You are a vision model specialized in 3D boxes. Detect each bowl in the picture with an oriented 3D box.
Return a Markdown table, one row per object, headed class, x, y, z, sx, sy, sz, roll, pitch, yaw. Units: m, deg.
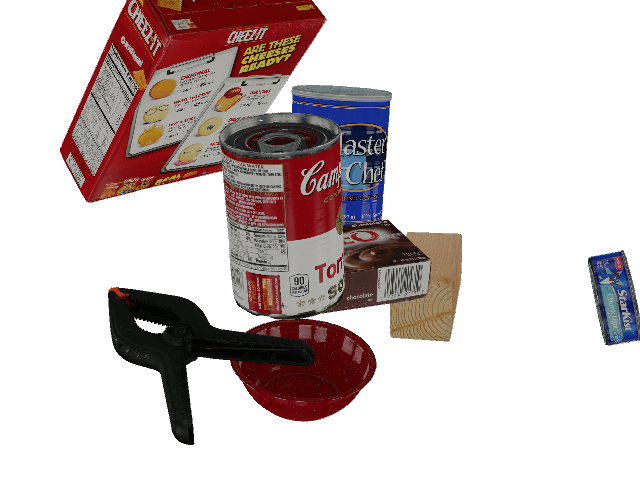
| class | x | y | z | sx | sy | sz | roll | pitch | yaw |
| --- | --- | --- | --- | --- | --- | --- | --- | --- | --- |
| bowl | -0.020 | 0.151 | 1.184 | 0.162 | 0.055 | 0.162 | 3 | 28 | -2 |

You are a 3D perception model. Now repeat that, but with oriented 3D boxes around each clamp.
| class | x | y | z | sx | sy | sz | roll | pitch | yaw |
| --- | --- | --- | --- | --- | --- | --- | --- | --- | --- |
| clamp | -0.120 | 0.097 | 1.003 | 0.164 | 0.036 | 0.210 | -23 | 42 | -35 |

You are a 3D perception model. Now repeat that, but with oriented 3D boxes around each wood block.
| class | x | y | z | sx | sy | sz | roll | pitch | yaw |
| --- | --- | --- | --- | --- | --- | --- | --- | --- | --- |
| wood block | 0.164 | 0.066 | 1.632 | 0.091 | 0.090 | 0.206 | 3 | 23 | 10 |

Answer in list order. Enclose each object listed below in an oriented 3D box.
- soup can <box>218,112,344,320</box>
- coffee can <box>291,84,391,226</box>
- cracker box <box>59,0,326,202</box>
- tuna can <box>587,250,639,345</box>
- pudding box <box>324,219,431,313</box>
| class | x | y | z | sx | sy | sz | roll | pitch | yaw |
| --- | --- | --- | --- | --- | --- | --- | --- | --- | --- |
| soup can | -0.021 | -0.014 | 0.610 | 0.068 | 0.102 | 0.068 | -2 | 25 | 1 |
| coffee can | 0.018 | -0.086 | 1.104 | 0.103 | 0.140 | 0.103 | 3 | 12 | -1 |
| cracker box | -0.117 | -0.135 | 0.928 | 0.163 | 0.072 | 0.214 | -17 | -24 | -40 |
| tuna can | 0.273 | 0.054 | 0.993 | 0.034 | 0.086 | 0.086 | -11 | -2 | 12 |
| pudding box | 0.021 | 0.020 | 0.865 | 0.113 | 0.039 | 0.090 | -5 | 25 | -19 |
